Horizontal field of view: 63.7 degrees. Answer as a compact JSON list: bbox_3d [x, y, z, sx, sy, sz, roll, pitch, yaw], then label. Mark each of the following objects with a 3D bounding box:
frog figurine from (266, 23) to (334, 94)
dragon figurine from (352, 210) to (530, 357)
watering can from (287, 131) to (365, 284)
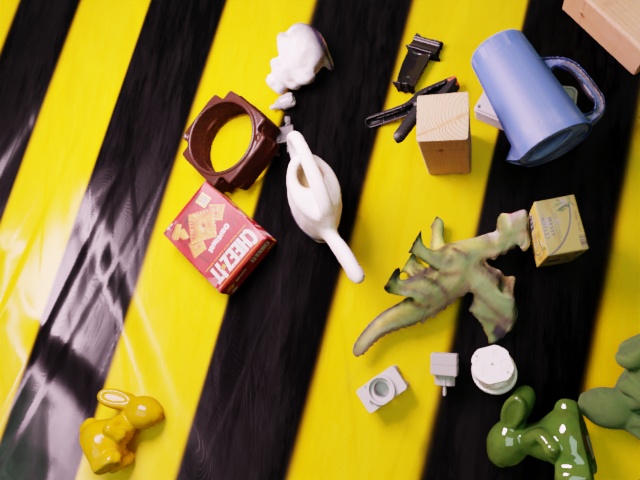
[{"bbox_3d":[-0.062,-0.420,1.196,0.159,0.122,0.137,-29,91,-2],"label":"frog figurine"},{"bbox_3d":[0.259,0.107,0.989,0.244,0.122,0.408,31,98,13],"label":"dragon figurine"},{"bbox_3d":[0.003,-0.052,1.037,0.104,0.221,0.352,-20,72,-5],"label":"watering can"}]
